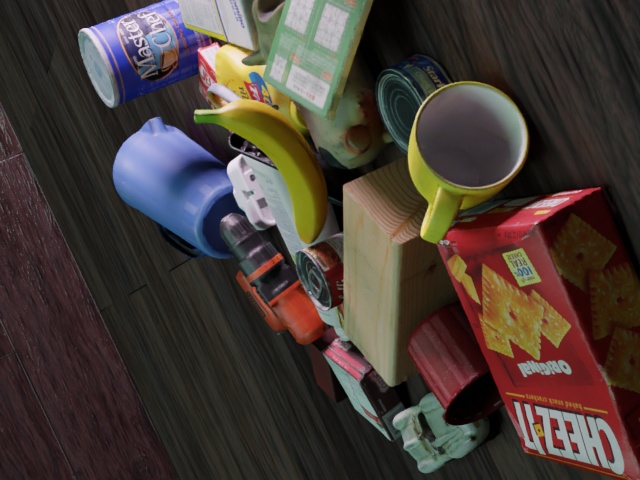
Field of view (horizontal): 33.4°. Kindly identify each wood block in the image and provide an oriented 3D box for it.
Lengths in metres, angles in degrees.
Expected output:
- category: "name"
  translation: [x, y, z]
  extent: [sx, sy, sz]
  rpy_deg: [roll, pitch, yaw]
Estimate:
- category: "wood block"
  translation: [0.082, 0.031, 1.006]
  extent: [0.090, 0.090, 0.206]
  rpy_deg: [49, 154, 36]

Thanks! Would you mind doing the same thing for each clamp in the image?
- category: "clamp"
  translation: [-0.021, -0.076, 1.090]
  extent: [0.171, 0.039, 0.120]
  rpy_deg: [34, 174, -14]

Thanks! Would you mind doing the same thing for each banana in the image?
- category: "banana"
  translation: [-0.036, -0.071, 1.014]
  extent: [0.197, 0.070, 0.037]
  rpy_deg: [50, -145, -36]

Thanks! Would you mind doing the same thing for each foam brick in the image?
- category: "foam brick"
  translation: [0.024, 0.154, 1.337]
  extent: [0.051, 0.053, 0.078]
  rpy_deg: [38, 148, 49]

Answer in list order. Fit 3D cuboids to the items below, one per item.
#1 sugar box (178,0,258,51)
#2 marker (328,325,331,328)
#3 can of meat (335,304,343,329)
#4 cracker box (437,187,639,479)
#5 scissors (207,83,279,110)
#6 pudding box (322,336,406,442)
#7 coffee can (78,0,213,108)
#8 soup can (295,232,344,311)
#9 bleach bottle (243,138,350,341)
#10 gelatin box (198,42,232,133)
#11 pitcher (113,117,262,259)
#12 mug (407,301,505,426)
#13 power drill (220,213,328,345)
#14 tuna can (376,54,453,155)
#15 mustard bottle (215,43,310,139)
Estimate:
- category: "sugar box"
  translation: [-0.107, -0.271, 1.179]
  extent: [0.176, 0.048, 0.093]
  rpy_deg: [28, 139, 52]
- category: "marker"
  translation: [0.006, 0.067, 1.327]
  extent: [0.020, 0.020, 0.121]
  rpy_deg: [41, 149, 47]
- category: "can of meat"
  translation: [0.056, 0.073, 1.165]
  extent: [0.084, 0.057, 0.102]
  rpy_deg: [40, 148, 53]
- category: "cracker box"
  translation: [0.186, 0.073, 0.831]
  extent: [0.213, 0.072, 0.164]
  rpy_deg: [67, 160, -7]
- category: "scissors"
  translation: [-0.063, -0.123, 1.112]
  extent: [0.096, 0.016, 0.202]
  rpy_deg: [49, 170, -31]
- category: "pudding box"
  translation: [0.057, 0.176, 1.273]
  extent: [0.090, 0.039, 0.113]
  rpy_deg: [35, 156, 54]
- category: "coffee can"
  translation: [-0.218, -0.239, 1.344]
  extent: [0.103, 0.140, 0.103]
  rpy_deg: [50, 155, 34]
- category: "soup can"
  translation: [0.035, 0.021, 1.089]
  extent: [0.069, 0.102, 0.068]
  rpy_deg: [50, 155, 34]
- category: "bleach bottle"
  translation: [-0.008, 0.002, 1.230]
  extent: [0.103, 0.068, 0.251]
  rpy_deg: [32, 146, 64]
- category: "gelatin box"
  translation: [-0.120, -0.188, 1.323]
  extent: [0.089, 0.030, 0.073]
  rpy_deg: [53, 156, 26]
- category: "pitcher"
  translation: [-0.178, -0.056, 1.481]
  extent: [0.149, 0.145, 0.243]
  rpy_deg: [38, 177, -41]
- category: "mug"
  translation: [0.138, 0.101, 0.972]
  extent: [0.117, 0.093, 0.081]
  rpy_deg: [-56, 50, 31]
- category: "power drill"
  translation: [-0.066, 0.052, 1.351]
  extent: [0.184, 0.057, 0.188]
  rpy_deg: [55, 173, 1]
- category: "tuna can"
  translation: [0.084, -0.113, 0.915]
  extent: [0.086, 0.033, 0.086]
  rpy_deg: [50, 155, 33]
- category: "mustard bottle"
  translation: [-0.044, -0.154, 1.139]
  extent: [0.192, 0.058, 0.096]
  rpy_deg: [31, 148, 55]
